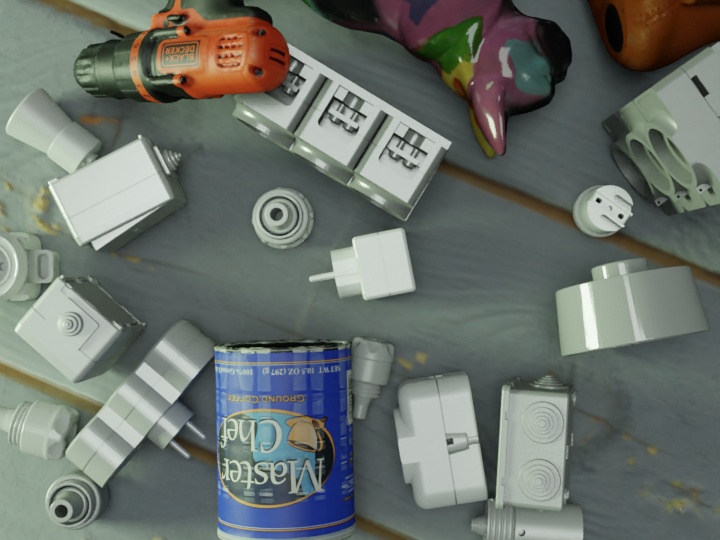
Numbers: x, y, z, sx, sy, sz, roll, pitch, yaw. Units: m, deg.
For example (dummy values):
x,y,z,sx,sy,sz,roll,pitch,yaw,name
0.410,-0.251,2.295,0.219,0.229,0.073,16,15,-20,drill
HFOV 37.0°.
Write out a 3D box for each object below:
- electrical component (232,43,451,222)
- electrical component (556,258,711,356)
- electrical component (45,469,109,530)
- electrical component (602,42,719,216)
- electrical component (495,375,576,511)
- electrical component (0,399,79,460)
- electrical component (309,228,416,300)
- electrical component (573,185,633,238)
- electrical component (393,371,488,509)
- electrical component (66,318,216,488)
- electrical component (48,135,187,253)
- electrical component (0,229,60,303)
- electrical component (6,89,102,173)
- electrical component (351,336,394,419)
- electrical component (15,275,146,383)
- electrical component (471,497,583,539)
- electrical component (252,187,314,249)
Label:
x,y,z,sx,sy,sz,roll,pitch,yaw,name
-0.014,-0.101,0.801,0.150,0.089,0.061,31,90,1,electrical component
0.196,0.024,0.790,0.108,0.108,0.060,-10,83,1,electrical component
-0.218,0.176,0.816,0.043,0.062,0.043,0,90,1,electrical component
0.231,-0.092,0.765,0.062,0.150,0.089,-35,89,-1,electrical component
0.131,0.127,0.793,0.048,0.100,0.099,3,90,14,electrical component
-0.252,0.120,0.827,0.062,0.043,0.043,14,90,2,electrical component
0.000,0.000,0.812,0.077,0.066,0.047,-11,88,2,electrical component
0.186,-0.045,0.818,0.040,0.046,0.040,0,90,1,electrical component
0.059,0.129,0.815,0.059,0.054,0.095,-9,90,1,electrical component
-0.151,0.112,0.819,0.074,0.052,0.138,40,89,1,electrical component
-0.175,-0.057,0.817,0.096,0.062,0.061,-27,89,1,electrical component
-0.277,-0.003,0.821,0.078,0.057,0.058,0,90,1,electrical component
-0.233,-0.103,0.830,0.065,0.044,0.044,38,90,-4,electrical component
0.005,0.084,0.827,0.035,0.035,0.061,12,92,1,electrical component
-0.210,0.046,0.800,0.062,0.096,0.061,41,90,1,electrical component
0.125,0.197,0.819,0.081,0.043,0.043,4,90,1,electrical component
-0.060,-0.040,0.815,0.048,0.062,0.048,0,90,1,electrical component
